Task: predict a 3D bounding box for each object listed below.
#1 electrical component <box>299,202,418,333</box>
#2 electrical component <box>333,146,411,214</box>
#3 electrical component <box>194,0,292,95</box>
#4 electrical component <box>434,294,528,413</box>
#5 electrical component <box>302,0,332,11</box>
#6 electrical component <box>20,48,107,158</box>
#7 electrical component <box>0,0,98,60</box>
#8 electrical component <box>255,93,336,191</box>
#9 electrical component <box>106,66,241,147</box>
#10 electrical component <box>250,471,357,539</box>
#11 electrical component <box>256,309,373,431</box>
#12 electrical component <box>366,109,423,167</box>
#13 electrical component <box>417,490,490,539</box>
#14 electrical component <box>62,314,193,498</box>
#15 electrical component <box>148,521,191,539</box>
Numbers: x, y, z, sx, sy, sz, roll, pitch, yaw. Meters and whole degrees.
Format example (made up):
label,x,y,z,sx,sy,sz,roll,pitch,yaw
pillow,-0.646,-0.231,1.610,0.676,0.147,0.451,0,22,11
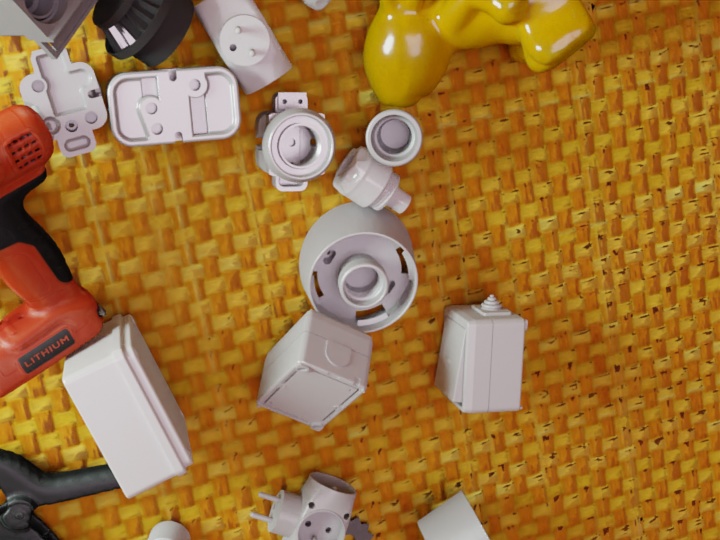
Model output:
label,x,y,z,sx,sy,sz,roll,pitch,yaw
electrical component,0.000,0.000,0.890,0.099,0.064,0.099,-3,114,-7
electrical component,0.013,-0.069,0.877,0.062,0.043,0.043,32,91,-20
electrical component,-0.088,-0.174,0.810,0.043,0.079,0.077,-31,108,1
electrical component,0.102,0.068,0.919,0.061,0.062,0.096,-1,101,-15
electrical component,-0.045,-0.232,0.834,0.061,0.035,0.035,38,89,-16
electrical component,-0.219,-0.126,0.795,0.058,0.057,0.078,-18,105,-11
electrical component,-0.215,-0.219,0.751,0.078,0.063,0.121,51,58,-45
electrical component,-0.052,-0.100,0.846,0.058,0.057,0.078,-2,102,-15
electrical component,-0.142,-0.125,0.815,0.095,0.059,0.053,-7,103,-14
electrical component,-0.053,0.211,0.915,0.079,0.044,0.077,21,94,-14
electrical component,-0.040,0.083,0.876,0.062,0.061,0.096,25,139,-19
electrical component,0.028,-0.109,0.861,0.044,0.065,0.044,1,102,3
electrical component,0.089,0.253,0.932,0.060,0.108,0.108,-29,107,-2
electrical component,-0.179,0.101,0.825,0.056,0.109,0.108,-26,107,-6
electrical component,-0.161,0.236,0.879,0.044,0.065,0.044,1,110,1
